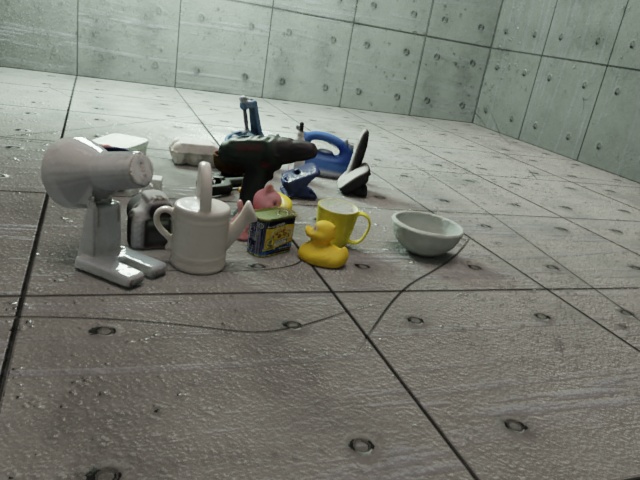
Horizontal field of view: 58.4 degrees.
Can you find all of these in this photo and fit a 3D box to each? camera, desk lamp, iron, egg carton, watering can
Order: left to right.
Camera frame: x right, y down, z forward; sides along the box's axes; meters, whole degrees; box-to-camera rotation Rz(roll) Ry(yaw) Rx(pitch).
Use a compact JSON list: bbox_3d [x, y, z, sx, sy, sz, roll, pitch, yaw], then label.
[{"bbox_3d":[-0.356,-0.057,0.961,0.202,0.213,0.118,17,22,20],"label":"desk lamp"},{"bbox_3d":[-0.317,-0.053,1.132,0.144,0.101,0.136,-4,24,-33],"label":"camera"},{"bbox_3d":[-0.376,-0.266,1.723,0.151,0.069,0.107,1,22,-23],"label":"egg carton"},{"bbox_3d":[-0.204,-0.045,1.030,0.173,0.194,0.100,-6,25,-36],"label":"watering can"},{"bbox_3d":[0.024,-0.282,1.848,0.258,0.141,0.119,12,20,5],"label":"iron"}]

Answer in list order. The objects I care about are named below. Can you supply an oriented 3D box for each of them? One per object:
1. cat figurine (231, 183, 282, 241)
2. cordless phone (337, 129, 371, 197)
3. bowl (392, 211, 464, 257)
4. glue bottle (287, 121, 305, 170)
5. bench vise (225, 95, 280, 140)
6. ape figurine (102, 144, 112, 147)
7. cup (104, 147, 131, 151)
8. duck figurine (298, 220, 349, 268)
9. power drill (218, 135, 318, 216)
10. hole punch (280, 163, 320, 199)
[{"bbox_3d":[-0.132,-0.068,1.235,0.067,0.118,0.128,27,26,38],"label":"cat figurine"},{"bbox_3d":[0.110,-0.232,1.691,0.094,0.185,0.147,8,20,-4],"label":"cordless phone"},{"bbox_3d":[0.239,-0.007,1.307,0.167,0.075,0.167,9,20,-3],"label":"bowl"},{"bbox_3d":[-0.067,-0.273,1.736,0.037,0.173,0.078,0,22,-24],"label":"glue bottle"},{"bbox_3d":[-0.209,-0.335,1.769,0.121,0.220,0.208,19,22,24],"label":"bench vise"},{"bbox_3d":[-0.529,-0.194,1.424,0.078,0.092,0.075,-7,26,-39],"label":"ape figurine"},{"bbox_3d":[-0.489,-0.163,1.355,0.092,0.095,0.117,5,21,-13],"label":"cup"},{"bbox_3d":[0.011,0.004,1.155,0.104,0.086,0.078,16,21,17],"label":"duck figurine"},{"bbox_3d":[-0.125,-0.140,1.300,0.229,0.208,0.076,14,21,12],"label":"power drill"},{"bbox_3d":[-0.056,-0.167,1.575,0.101,0.091,0.108,3,21,-17],"label":"hole punch"}]
